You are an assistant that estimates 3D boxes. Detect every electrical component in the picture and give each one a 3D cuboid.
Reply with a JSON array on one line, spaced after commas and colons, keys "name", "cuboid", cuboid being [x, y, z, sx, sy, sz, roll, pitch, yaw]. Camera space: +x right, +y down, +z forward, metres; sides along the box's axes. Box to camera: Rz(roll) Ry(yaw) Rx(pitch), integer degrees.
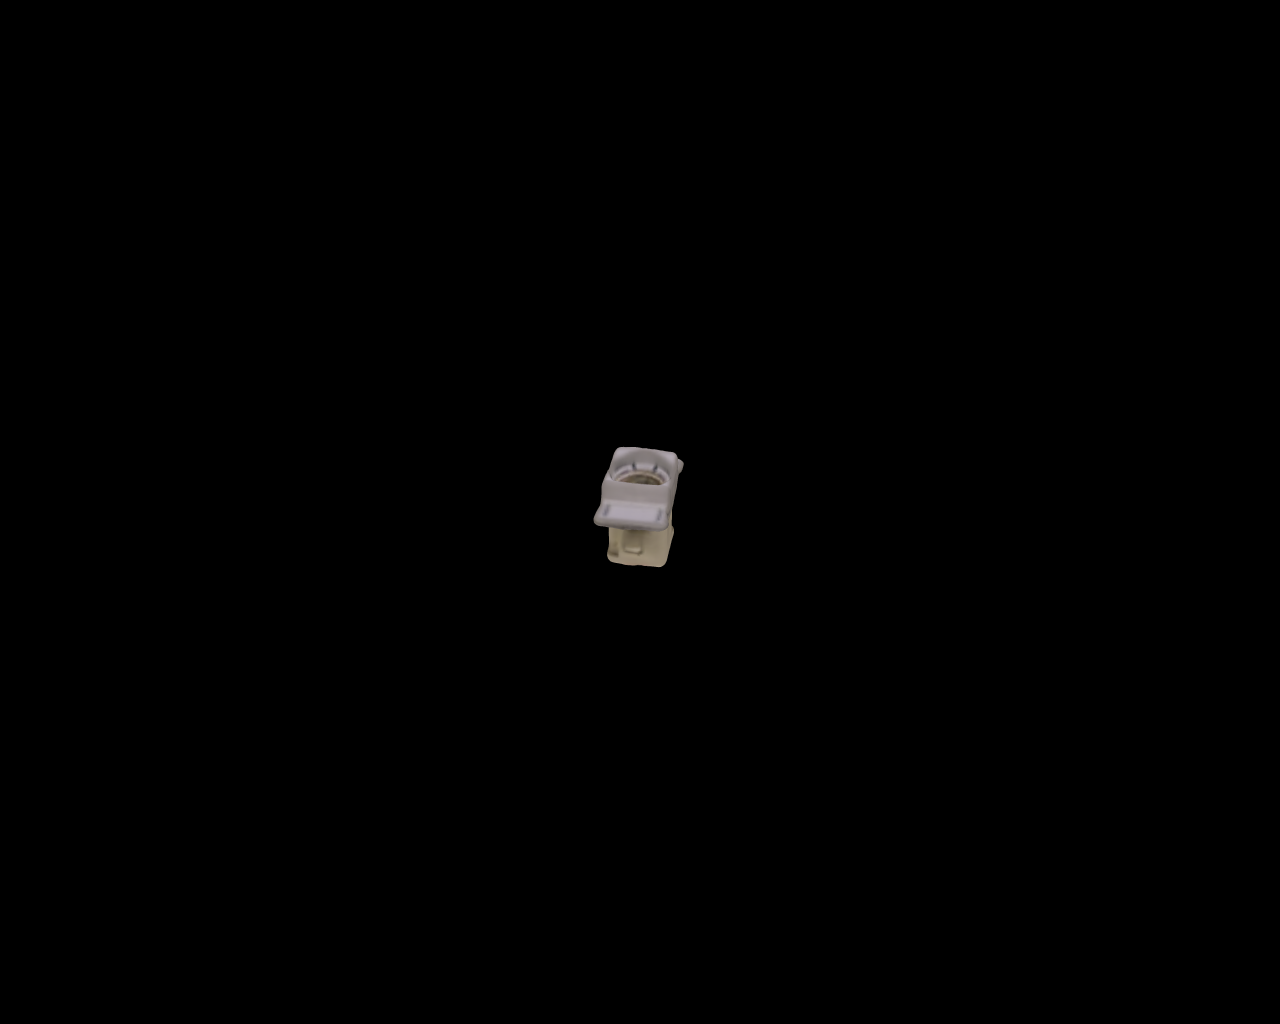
[{"name": "electrical component", "cuboid": [0.001, -0.003, 0.650, 0.042, 0.063, 0.081, 6, 33, 9]}]
